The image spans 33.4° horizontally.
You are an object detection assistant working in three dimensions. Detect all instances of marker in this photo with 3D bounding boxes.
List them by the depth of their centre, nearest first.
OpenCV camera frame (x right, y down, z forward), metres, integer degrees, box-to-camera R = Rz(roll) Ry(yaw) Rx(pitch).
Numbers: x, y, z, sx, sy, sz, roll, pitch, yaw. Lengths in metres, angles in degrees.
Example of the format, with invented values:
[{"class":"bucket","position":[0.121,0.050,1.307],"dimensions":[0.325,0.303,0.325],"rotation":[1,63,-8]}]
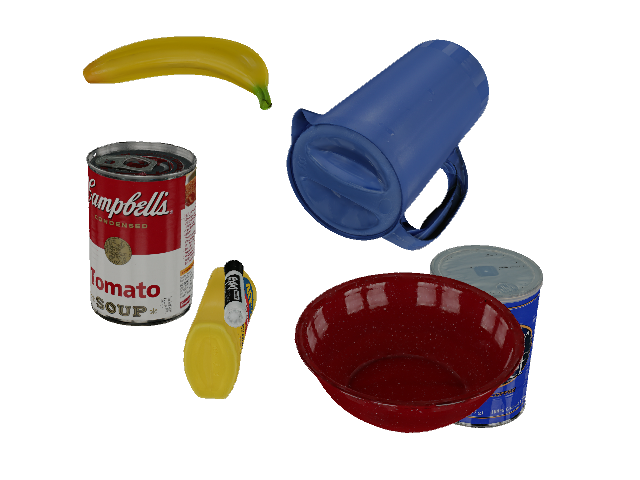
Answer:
[{"class":"marker","position":[-0.077,0.045,0.955],"dimensions":[0.020,0.020,0.121],"rotation":[0,19,-5]}]

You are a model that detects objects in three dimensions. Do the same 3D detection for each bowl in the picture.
[{"class":"bowl","position":[0.062,0.087,0.765],"dimensions":[0.162,0.055,0.162],"rotation":[0,31,0]}]

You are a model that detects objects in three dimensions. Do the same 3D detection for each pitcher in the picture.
[{"class":"pitcher","position":[0.089,-0.108,1.123],"dimensions":[0.145,0.149,0.242],"rotation":[14,40,30]}]

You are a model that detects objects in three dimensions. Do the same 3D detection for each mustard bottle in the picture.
[{"class":"mustard bottle","position":[-0.106,0.084,1.177],"dimensions":[0.058,0.096,0.191],"rotation":[1,27,4]}]

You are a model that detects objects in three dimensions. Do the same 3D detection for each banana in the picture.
[{"class":"banana","position":[-0.129,-0.168,1.021],"dimensions":[0.198,0.037,0.069],"rotation":[9,45,18]}]

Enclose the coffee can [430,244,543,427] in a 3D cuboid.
[{"class":"coffee can","position":[0.149,0.089,1.003],"dimensions":[0.103,0.140,0.103],"rotation":[1,26,-1]}]

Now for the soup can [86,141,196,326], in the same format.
[{"class":"soup can","position":[-0.115,-0.005,0.682],"dimensions":[0.068,0.102,0.068],"rotation":[4,23,-2]}]
